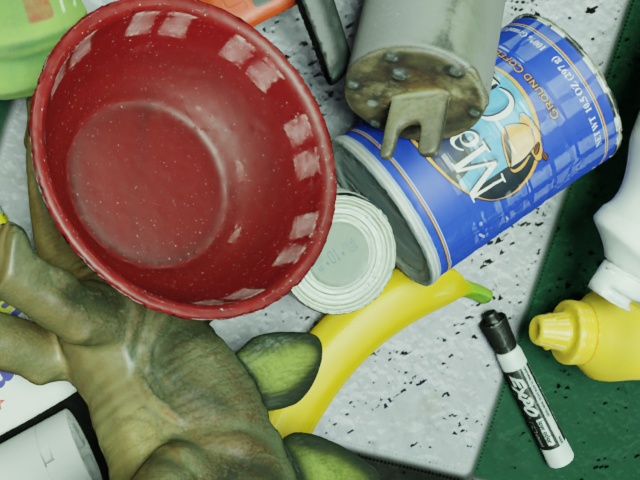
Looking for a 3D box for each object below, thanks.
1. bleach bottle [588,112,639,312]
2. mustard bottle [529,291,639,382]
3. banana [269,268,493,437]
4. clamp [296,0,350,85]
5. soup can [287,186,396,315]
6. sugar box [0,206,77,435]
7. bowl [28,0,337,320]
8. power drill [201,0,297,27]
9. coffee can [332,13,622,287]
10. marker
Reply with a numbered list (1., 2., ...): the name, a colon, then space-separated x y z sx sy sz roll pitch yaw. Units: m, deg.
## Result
1. bleach bottle: 0.226 -0.075 0.607 0.102 0.068 0.251 28 100 -13
2. mustard bottle: 0.225 0.064 0.692 0.191 0.096 0.058 6 98 -17
3. banana: 0.022 0.073 0.665 0.197 0.037 0.069 -39 106 -8
4. clamp: -0.040 -0.168 0.552 0.120 0.039 0.171 -1 100 -17
5. soup can: -0.004 0.001 0.612 0.068 0.102 0.068 -2 99 -17
6. sugar box: -0.205 0.023 0.587 0.093 0.048 0.176 -31 104 -10
7. bowl: -0.072 -0.035 0.525 0.161 0.055 0.162 11 70 -32
8. power drill: -0.071 -0.206 0.586 0.184 0.057 0.187 -27 106 -7
9. coffee can: 0.090 -0.053 0.632 0.140 0.103 0.103 -34 106 -9
10. marker: 0.137 0.099 0.712 0.020 0.020 0.121 -31 106 -10
